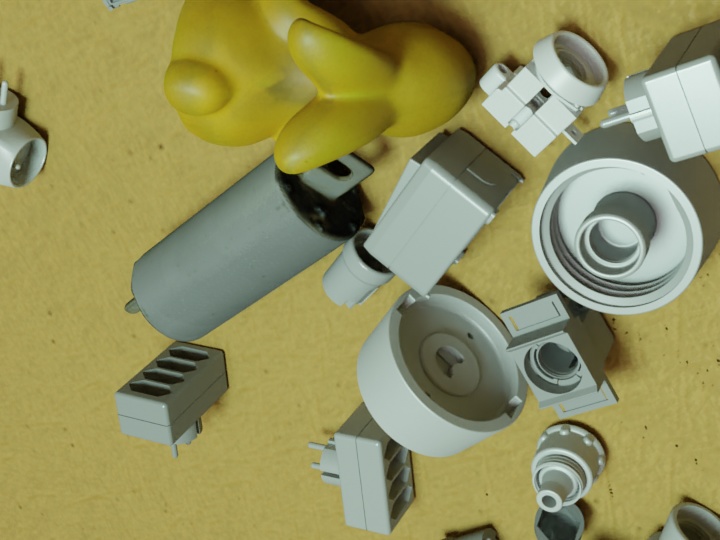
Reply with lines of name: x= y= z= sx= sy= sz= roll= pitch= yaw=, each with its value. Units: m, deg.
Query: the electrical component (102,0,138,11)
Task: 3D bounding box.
electrical component: x=-0.144 y=-0.213 z=0.667 sx=0.062 sy=0.061 sz=0.096 roll=-17 pitch=140 yaw=7

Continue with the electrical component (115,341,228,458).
electrical component: x=-0.144 y=0.111 z=0.841 sx=0.047 sy=0.083 sz=0.075 roll=9 pitch=119 yaw=23

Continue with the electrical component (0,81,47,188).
electrical component: x=-0.281 y=-0.113 z=0.818 sx=0.077 sy=0.044 sz=0.079 roll=28 pitch=125 yaw=12

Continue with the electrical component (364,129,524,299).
electrical component: x=0.046 y=-0.034 z=0.679 sx=0.061 sy=0.061 sz=0.096 roll=39 pitch=126 yaw=4

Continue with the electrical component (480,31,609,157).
electrical component: x=0.109 y=-0.104 z=0.620 sx=0.066 sy=0.048 sz=0.055 roll=45 pitch=134 yaw=-1

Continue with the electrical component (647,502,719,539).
electrical component: x=0.215 y=0.190 z=0.721 sx=0.045 sy=0.045 sz=0.055 roll=31 pitch=126 yaw=10

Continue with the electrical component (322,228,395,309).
electrical component: x=0.000 y=0.000 z=0.736 sx=0.040 sy=0.040 sz=0.046 roll=43 pitch=132 yaw=1

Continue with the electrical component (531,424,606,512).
electrical component: x=0.136 y=0.137 z=0.723 sx=0.048 sy=0.062 sz=0.048 roll=12 pitch=120 yaw=22

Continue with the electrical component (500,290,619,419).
electrical component: x=0.129 y=0.048 z=0.678 sx=0.042 sy=0.064 sz=0.081 roll=-22 pitch=104 yaw=36

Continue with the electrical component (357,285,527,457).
electrical component: x=0.049 y=0.071 z=0.708 sx=0.108 sy=0.108 sz=0.060 roll=44 pitch=133 yaw=0

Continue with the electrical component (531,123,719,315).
electrical component: x=0.153 y=-0.025 z=0.629 sx=0.108 sy=0.060 sz=0.108 roll=12 pitch=120 yaw=22

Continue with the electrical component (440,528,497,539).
electrical component: x=0.082 y=0.217 z=0.809 sx=0.046 sy=0.040 sz=0.040 roll=-27 pitch=101 yaw=29

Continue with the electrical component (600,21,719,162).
electrical component: x=0.165 y=-0.091 z=0.573 sx=0.076 sy=0.083 sz=0.047 roll=-16 pitch=107 yaw=33

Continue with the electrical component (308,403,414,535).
electrical component: x=-0.005 y=0.146 z=0.811 sx=0.076 sy=0.047 sz=0.083 roll=7 pitch=117 yaw=27
